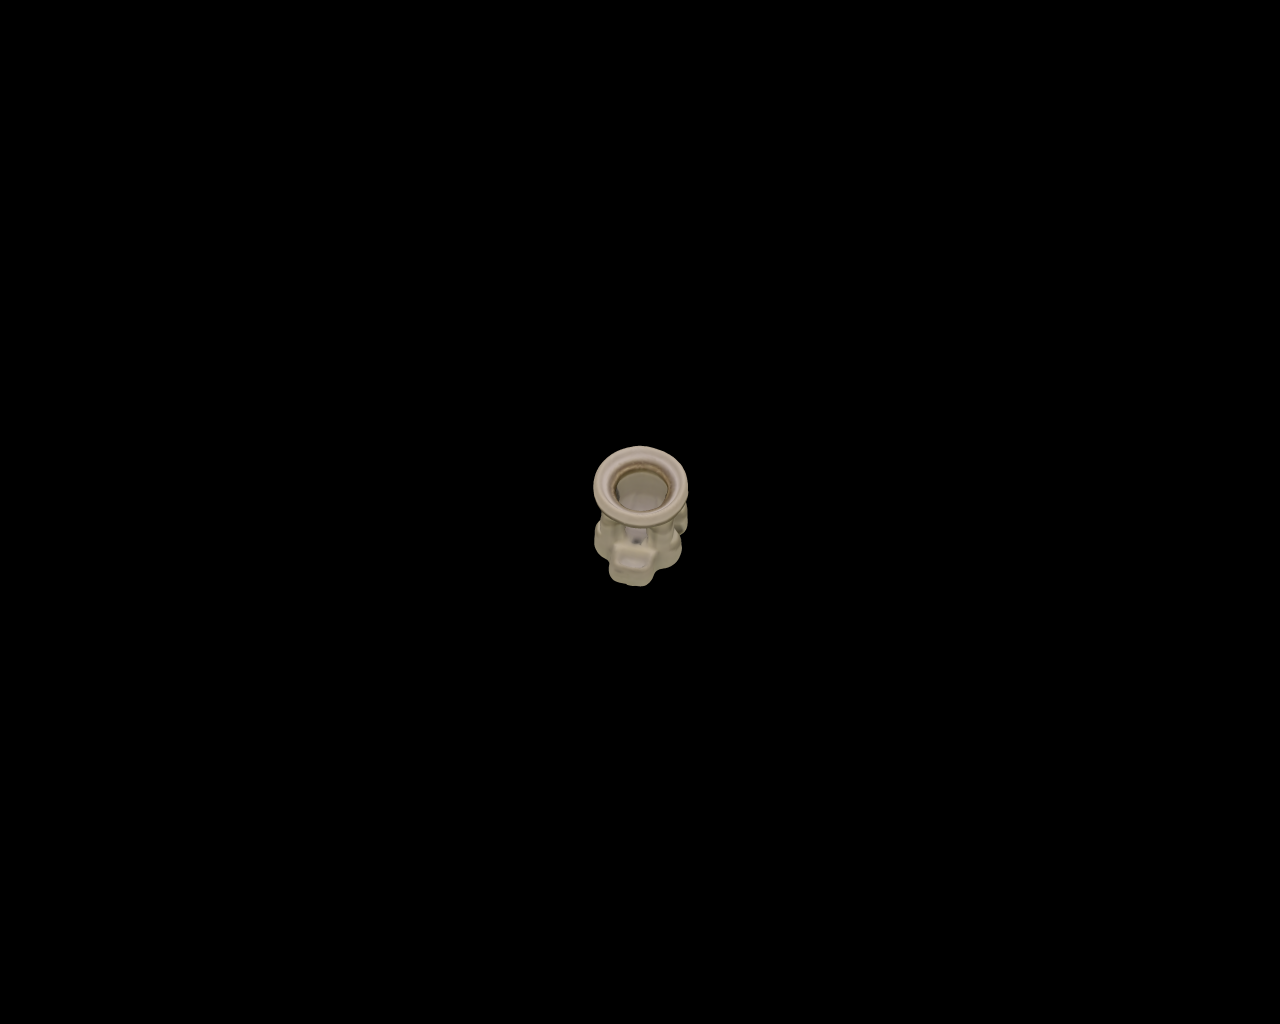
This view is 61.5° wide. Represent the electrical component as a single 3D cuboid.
[{"bbox_3d":[0.001,-0.003,0.650,0.058,0.078,0.056,9,-36,7],"label":"electrical component"}]
